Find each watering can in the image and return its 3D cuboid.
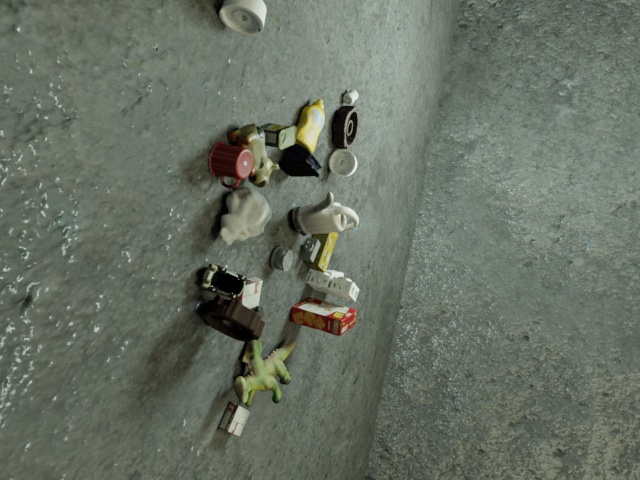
[{"bbox_3d":[0.005,-0.089,1.778,0.343,0.224,0.105,42,45,-64],"label":"watering can"}]

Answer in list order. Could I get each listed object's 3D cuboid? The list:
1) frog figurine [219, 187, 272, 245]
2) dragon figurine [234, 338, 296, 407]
[{"bbox_3d":[-0.214,-0.066,1.407,0.162,0.121,0.136,-40,105,-43],"label":"frog figurine"},{"bbox_3d":[-0.186,0.409,1.758,0.419,0.122,0.238,-61,146,-53],"label":"dragon figurine"}]
